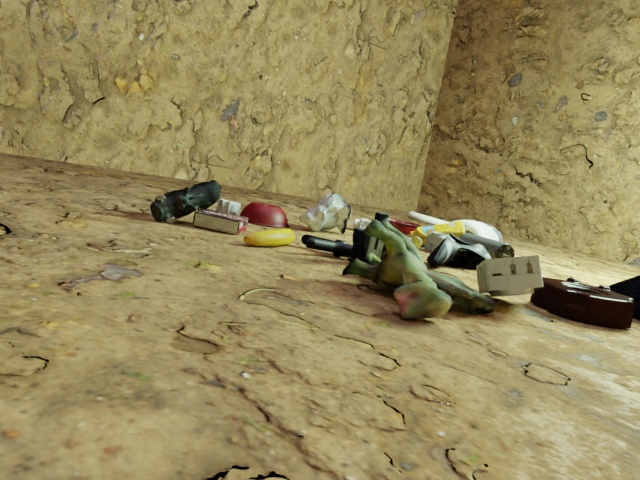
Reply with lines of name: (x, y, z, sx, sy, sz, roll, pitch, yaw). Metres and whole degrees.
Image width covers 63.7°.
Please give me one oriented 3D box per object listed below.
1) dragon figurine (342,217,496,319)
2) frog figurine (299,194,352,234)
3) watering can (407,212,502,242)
dragon figurine: (0.184, 0.065, 0.890, 0.245, 0.121, 0.411, 32, 16, 20)
frog figurine: (0.005, -0.079, 1.575, 0.160, 0.125, 0.135, -2, -23, -22)
watering can: (0.497, -0.032, 1.831, 0.224, 0.103, 0.351, 1, 23, -47)
